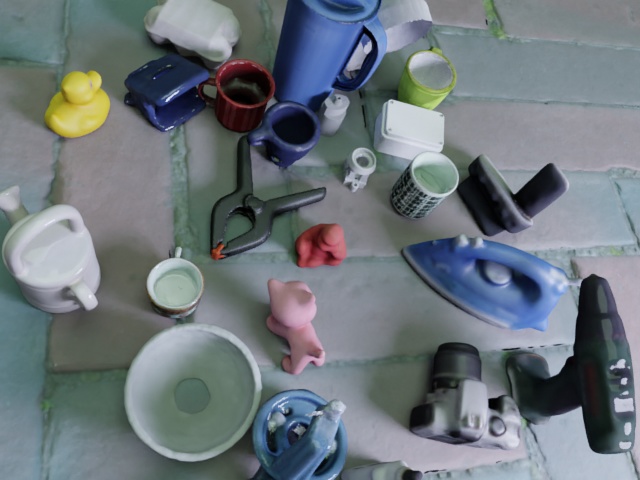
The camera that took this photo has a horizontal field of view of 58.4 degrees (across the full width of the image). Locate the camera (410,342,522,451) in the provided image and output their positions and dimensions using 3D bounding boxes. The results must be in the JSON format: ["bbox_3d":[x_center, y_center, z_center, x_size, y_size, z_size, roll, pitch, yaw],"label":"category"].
[{"bbox_3d":[0.214,0.221,0.819,0.143,0.100,0.137,14,64,-10],"label":"camera"}]

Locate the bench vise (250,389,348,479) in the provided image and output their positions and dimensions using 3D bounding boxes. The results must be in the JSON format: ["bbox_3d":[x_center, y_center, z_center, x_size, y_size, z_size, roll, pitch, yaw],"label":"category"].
[{"bbox_3d":[-0.022,0.266,0.662,0.121,0.219,0.207,11,64,-11],"label":"bench vise"}]

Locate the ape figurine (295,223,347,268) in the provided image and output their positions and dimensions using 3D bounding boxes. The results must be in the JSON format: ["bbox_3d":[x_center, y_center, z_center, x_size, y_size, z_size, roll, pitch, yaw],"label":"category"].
[{"bbox_3d":[0.008,0.003,0.857,0.078,0.092,0.076,33,62,0],"label":"ape figurine"}]

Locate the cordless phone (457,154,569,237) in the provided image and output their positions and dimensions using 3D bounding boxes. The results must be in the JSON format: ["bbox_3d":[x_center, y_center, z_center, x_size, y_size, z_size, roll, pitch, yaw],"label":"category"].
[{"bbox_3d":[0.324,-0.098,0.942,0.094,0.185,0.147,-28,77,-25],"label":"cordless phone"}]

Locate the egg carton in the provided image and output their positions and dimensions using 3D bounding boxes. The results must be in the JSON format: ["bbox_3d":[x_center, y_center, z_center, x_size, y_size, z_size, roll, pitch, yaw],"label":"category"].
[{"bbox_3d":[-0.211,-0.357,0.961,0.150,0.069,0.107,23,63,-6],"label":"egg carton"}]

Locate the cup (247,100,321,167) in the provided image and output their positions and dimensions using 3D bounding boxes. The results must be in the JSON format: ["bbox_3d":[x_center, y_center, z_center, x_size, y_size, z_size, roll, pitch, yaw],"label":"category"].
[{"bbox_3d":[-0.064,-0.154,0.902,0.118,0.095,0.091,-19,74,-23],"label":"cup"}]

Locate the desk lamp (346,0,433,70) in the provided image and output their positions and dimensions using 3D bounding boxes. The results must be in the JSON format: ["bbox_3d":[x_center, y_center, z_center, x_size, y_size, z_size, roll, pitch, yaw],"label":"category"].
[{"bbox_3d":[0.085,-0.387,0.981,0.118,0.213,0.203,-17,73,-22],"label":"desk lamp"}]

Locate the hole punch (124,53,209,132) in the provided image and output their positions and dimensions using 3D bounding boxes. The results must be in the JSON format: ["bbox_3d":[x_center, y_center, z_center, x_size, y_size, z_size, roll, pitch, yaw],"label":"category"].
[{"bbox_3d":[-0.240,-0.241,0.889,0.101,0.091,0.109,45,63,6],"label":"hole punch"}]

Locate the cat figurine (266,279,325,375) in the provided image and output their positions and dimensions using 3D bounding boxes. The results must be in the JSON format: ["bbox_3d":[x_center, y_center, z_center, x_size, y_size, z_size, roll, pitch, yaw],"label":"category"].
[{"bbox_3d":[-0.029,0.111,0.784,0.067,0.117,0.127,-21,74,-23],"label":"cat figurine"}]

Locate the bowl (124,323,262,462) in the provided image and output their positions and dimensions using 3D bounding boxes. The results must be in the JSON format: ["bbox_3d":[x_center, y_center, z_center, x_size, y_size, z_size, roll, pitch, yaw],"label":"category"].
[{"bbox_3d":[-0.162,0.196,0.732,0.168,0.074,0.167,6,66,-14],"label":"bowl"}]

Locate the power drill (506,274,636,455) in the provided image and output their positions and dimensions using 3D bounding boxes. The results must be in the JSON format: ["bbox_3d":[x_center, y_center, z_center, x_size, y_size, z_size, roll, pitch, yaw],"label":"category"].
[{"bbox_3d":[0.357,0.186,0.816,0.076,0.208,0.229,0,67,-16],"label":"power drill"}]

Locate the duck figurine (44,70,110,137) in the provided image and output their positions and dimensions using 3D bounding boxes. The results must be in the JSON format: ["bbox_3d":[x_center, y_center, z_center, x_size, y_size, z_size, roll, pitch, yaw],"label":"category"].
[{"bbox_3d":[-0.359,-0.208,0.842,0.077,0.086,0.105,38,62,2],"label":"duck figurine"}]

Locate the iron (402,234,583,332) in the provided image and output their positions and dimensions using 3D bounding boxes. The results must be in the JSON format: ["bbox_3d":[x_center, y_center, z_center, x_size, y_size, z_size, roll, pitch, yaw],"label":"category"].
[{"bbox_3d":[0.267,0.043,0.889,0.258,0.141,0.119,23,63,-6],"label":"iron"}]

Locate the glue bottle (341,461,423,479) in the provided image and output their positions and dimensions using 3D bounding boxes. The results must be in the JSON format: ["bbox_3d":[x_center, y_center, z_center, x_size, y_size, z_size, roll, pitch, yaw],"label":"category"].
[{"bbox_3d":[0.085,0.294,0.707,0.078,0.173,0.037,-3,68,-17],"label":"glue bottle"}]

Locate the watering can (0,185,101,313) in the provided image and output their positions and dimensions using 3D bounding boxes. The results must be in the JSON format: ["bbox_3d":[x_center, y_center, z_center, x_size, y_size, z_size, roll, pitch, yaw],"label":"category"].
[{"bbox_3d":[-0.333,0.011,0.694,0.173,0.194,0.101,28,62,-3],"label":"watering can"}]
